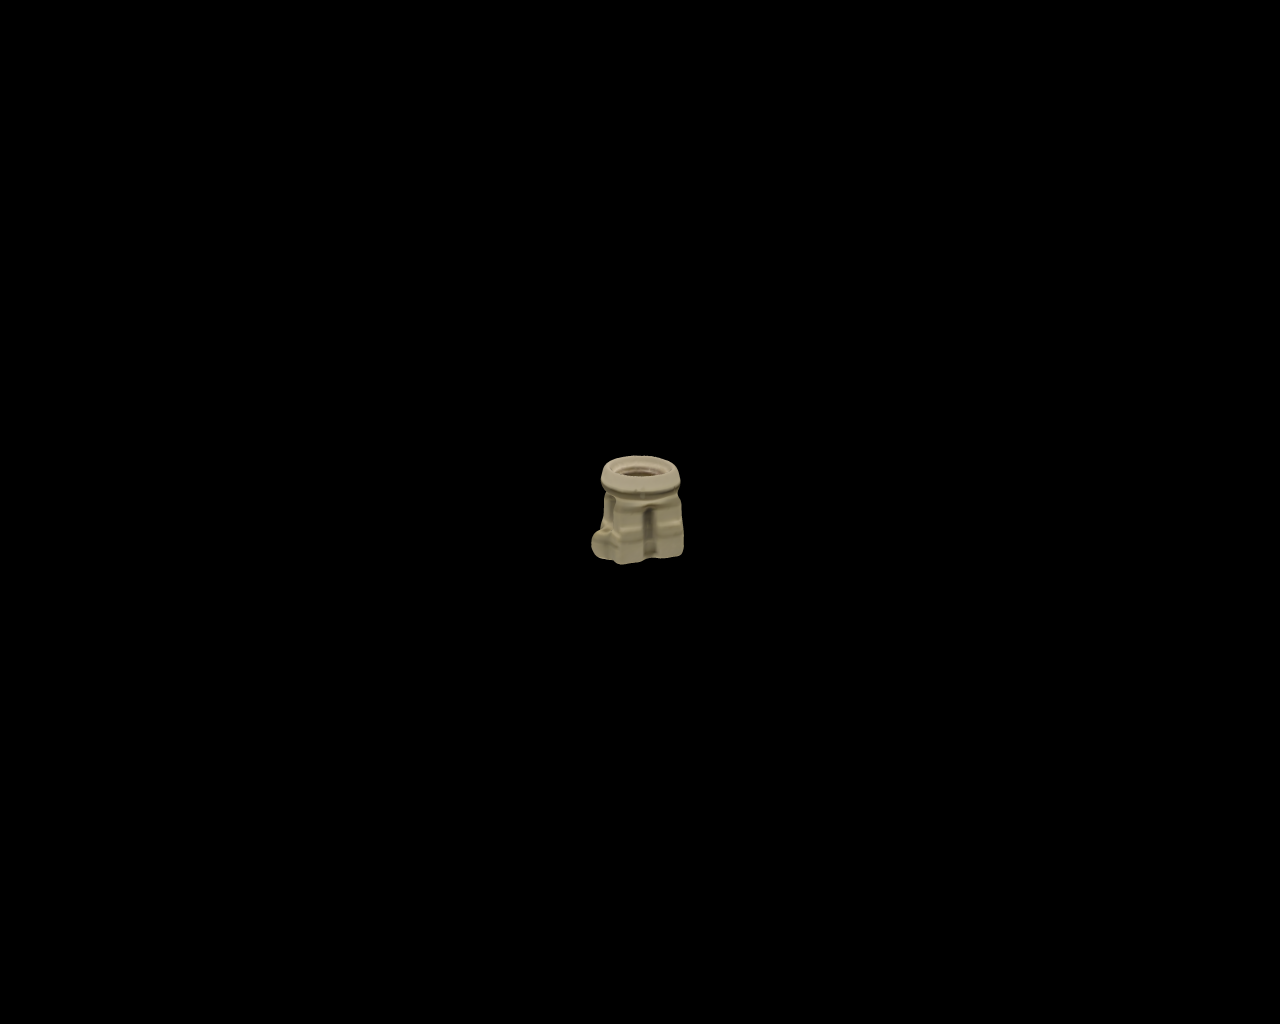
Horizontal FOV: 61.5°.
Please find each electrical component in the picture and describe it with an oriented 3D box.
[{"bbox_3d":[0.001,-0.003,0.650,0.066,0.055,0.048,-8,24,-18],"label":"electrical component"}]
